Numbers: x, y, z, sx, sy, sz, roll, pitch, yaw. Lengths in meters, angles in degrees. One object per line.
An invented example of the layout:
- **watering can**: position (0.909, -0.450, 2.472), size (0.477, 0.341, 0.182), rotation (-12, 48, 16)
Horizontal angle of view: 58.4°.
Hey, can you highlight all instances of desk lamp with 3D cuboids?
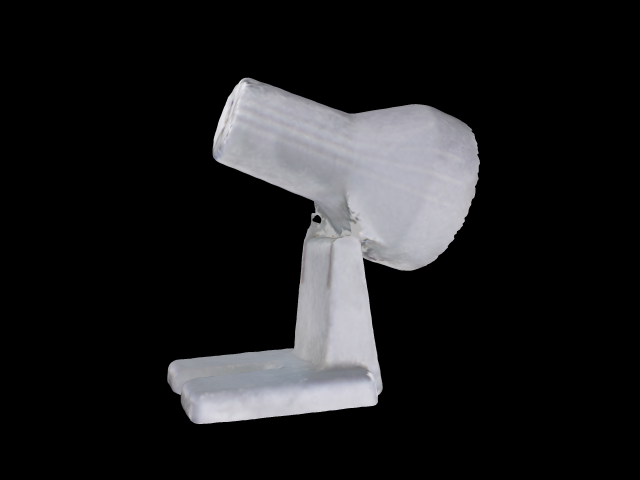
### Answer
- **desk lamp**: position (0.004, 0.001, 0.400), size (0.204, 0.213, 0.117), rotation (0, 0, -25)
